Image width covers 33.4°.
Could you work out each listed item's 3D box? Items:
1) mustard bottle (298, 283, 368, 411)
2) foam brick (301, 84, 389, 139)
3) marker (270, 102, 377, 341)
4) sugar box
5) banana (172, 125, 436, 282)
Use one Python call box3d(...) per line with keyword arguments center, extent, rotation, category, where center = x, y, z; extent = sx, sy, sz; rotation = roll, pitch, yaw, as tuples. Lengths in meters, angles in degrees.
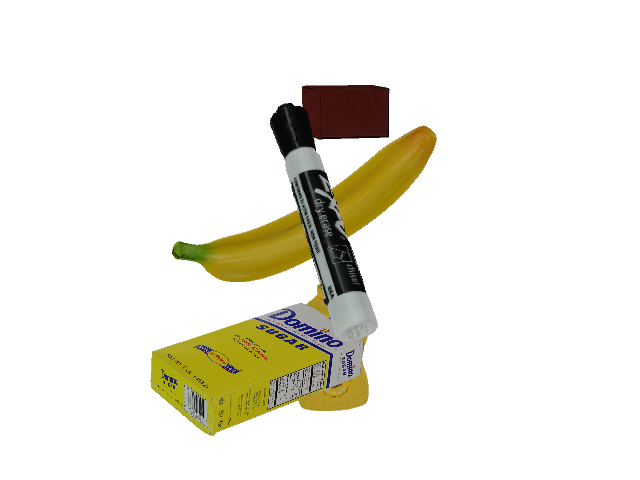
box3d(center=(0.016, 0.131, 1.427), extent=(0.096, 0.192, 0.058), rotation=(-2, 18, -6), category="mustard bottle")
box3d(center=(0.026, -0.131, 1.087), extent=(0.078, 0.051, 0.053), rotation=(-3, 13, -19), category="foam brick")
box3d(center=(0.000, -0.012, 0.482), extent=(0.020, 0.121, 0.020), rotation=(-14, -28, -8), category="marker")
box3d(center=(-0.055, 0.112, 0.969), extent=(0.175, 0.048, 0.093), rotation=(-19, 35, -37), category="sugar box")
box3d(center=(-0.003, -0.016, 0.752), extent=(0.198, 0.037, 0.069), rotation=(-27, -21, 3), category="banana")
